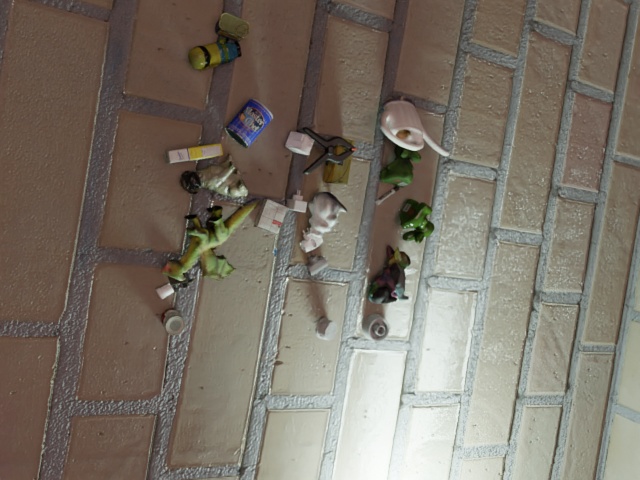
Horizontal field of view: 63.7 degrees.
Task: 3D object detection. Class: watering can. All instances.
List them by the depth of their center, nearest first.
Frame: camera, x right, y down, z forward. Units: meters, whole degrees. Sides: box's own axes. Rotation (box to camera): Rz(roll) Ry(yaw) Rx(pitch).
[{"bbox_3d":[0.360,-0.440,2.014,0.347,0.229,0.102,9,-30,-34],"label":"watering can"}]

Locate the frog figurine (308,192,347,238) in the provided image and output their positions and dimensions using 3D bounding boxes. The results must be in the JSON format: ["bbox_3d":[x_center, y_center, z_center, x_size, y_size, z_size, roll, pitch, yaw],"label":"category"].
[{"bbox_3d":[0.006,-0.096,1.904,0.139,0.160,0.120,40,-9,24],"label":"frog figurine"}]

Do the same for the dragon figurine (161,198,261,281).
[{"bbox_3d":[-0.352,0.019,1.769,0.414,0.239,0.123,-21,25,-35],"label":"dragon figurine"}]
